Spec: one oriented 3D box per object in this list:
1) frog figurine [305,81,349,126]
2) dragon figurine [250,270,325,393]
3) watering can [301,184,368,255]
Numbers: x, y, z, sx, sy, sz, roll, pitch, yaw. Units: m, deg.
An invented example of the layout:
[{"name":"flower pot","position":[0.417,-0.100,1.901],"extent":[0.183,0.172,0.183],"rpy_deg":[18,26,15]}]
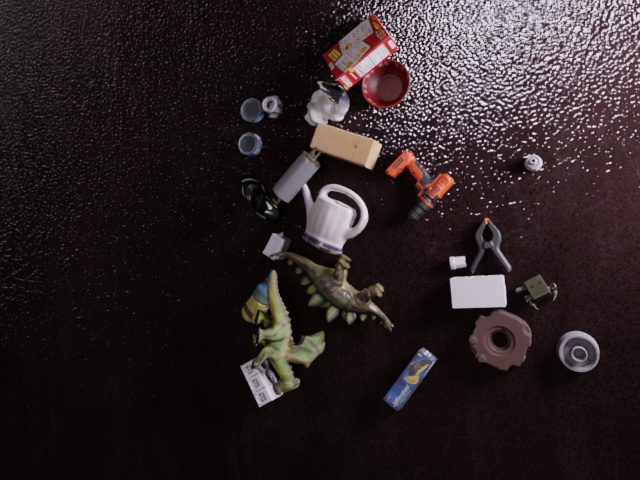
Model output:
[{"name":"frog figurine","position":[0.023,-0.446,1.742],"extent":[0.138,0.125,0.156],"rpy_deg":[40,139,10]},{"name":"dragon figurine","position":[-0.100,0.320,1.720],"extent":[0.242,0.123,0.408],"rpy_deg":[13,96,-12]},{"name":"watering can","position":[0.005,-0.087,1.719],"extent":[0.351,0.103,0.223],"rpy_deg":[26,97,35]}]
